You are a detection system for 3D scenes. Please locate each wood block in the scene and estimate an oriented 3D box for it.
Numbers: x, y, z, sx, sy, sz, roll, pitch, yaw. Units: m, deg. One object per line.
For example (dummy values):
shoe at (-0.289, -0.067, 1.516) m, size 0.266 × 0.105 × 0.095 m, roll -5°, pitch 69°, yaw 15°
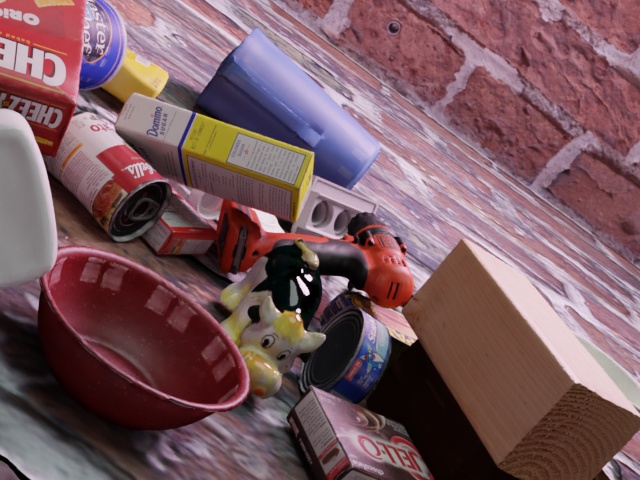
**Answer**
wood block at (0.159, 0.101, 0.877) m, size 0.090 × 0.091 × 0.206 m, roll 29°, pitch 17°, yaw -31°

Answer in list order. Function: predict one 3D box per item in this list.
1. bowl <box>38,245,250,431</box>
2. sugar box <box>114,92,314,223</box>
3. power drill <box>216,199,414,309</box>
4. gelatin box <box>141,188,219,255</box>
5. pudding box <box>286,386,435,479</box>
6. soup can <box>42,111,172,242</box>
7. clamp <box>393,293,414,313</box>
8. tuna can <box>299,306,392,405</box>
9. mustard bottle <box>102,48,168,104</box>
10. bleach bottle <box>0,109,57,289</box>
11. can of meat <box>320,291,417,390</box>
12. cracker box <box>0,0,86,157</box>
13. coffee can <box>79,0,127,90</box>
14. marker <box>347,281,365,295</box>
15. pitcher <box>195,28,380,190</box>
bowl at (-0.127, 0.074, 0.706) m, size 0.162 × 0.055 × 0.162 m, roll 34°, pitch 16°, yaw -12°
sugar box at (-0.095, -0.075, 0.979) m, size 0.176 × 0.048 × 0.093 m, roll 21°, pitch -19°, yaw 4°
power drill at (-0.007, 0.001, 1.060) m, size 0.187 × 0.057 × 0.184 m, roll 10°, pitch 18°, yaw -11°
gelatin box at (-0.148, -0.023, 0.985) m, size 0.089 × 0.030 × 0.073 m, roll 43°, pitch 17°, yaw 22°
pudding box at (0.036, 0.169, 0.824) m, size 0.113 × 0.039 × 0.090 m, roll 26°, pitch 19°, yaw -36°
soup can at (-0.186, -0.056, 0.925) m, size 0.102 × 0.068 × 0.068 m, roll 43°, pitch 16°, yaw 20°
clamp at (0.135, 0.111, 1.211) m, size 0.171 × 0.039 × 0.120 m, roll 40°, pitch 19°, yaw -13°
tuna can at (0.021, 0.100, 0.901) m, size 0.033 × 0.086 × 0.086 m, roll 34°, pitch 16°, yaw -21°
mustard bottle at (-0.269, -0.220, 1.228) m, size 0.191 × 0.058 × 0.096 m, roll 34°, pitch 15°, yaw -14°
bleach bottle at (-0.221, -0.039, 0.740) m, size 0.068 × 0.102 × 0.251 m, roll -9°, pitch 10°, yaw -13°
can of meat at (0.056, 0.102, 1.032) m, size 0.102 × 0.057 × 0.084 m, roll 28°, pitch 16°, yaw -30°
cracker box at (-0.285, -0.184, 0.900) m, size 0.164 × 0.072 × 0.213 m, roll 15°, pitch 42°, yaw -23°
coffee can at (-0.278, -0.210, 1.097) m, size 0.103 × 0.103 × 0.140 m, roll 41°, pitch 16°, yaw 13°
marker at (0.043, 0.071, 1.155) m, size 0.020 × 0.020 × 0.121 m, roll 33°, pitch 16°, yaw -15°
pitcher at (-0.039, -0.162, 1.443) m, size 0.243 × 0.145 × 0.149 m, roll 39°, pitch 48°, yaw -5°
